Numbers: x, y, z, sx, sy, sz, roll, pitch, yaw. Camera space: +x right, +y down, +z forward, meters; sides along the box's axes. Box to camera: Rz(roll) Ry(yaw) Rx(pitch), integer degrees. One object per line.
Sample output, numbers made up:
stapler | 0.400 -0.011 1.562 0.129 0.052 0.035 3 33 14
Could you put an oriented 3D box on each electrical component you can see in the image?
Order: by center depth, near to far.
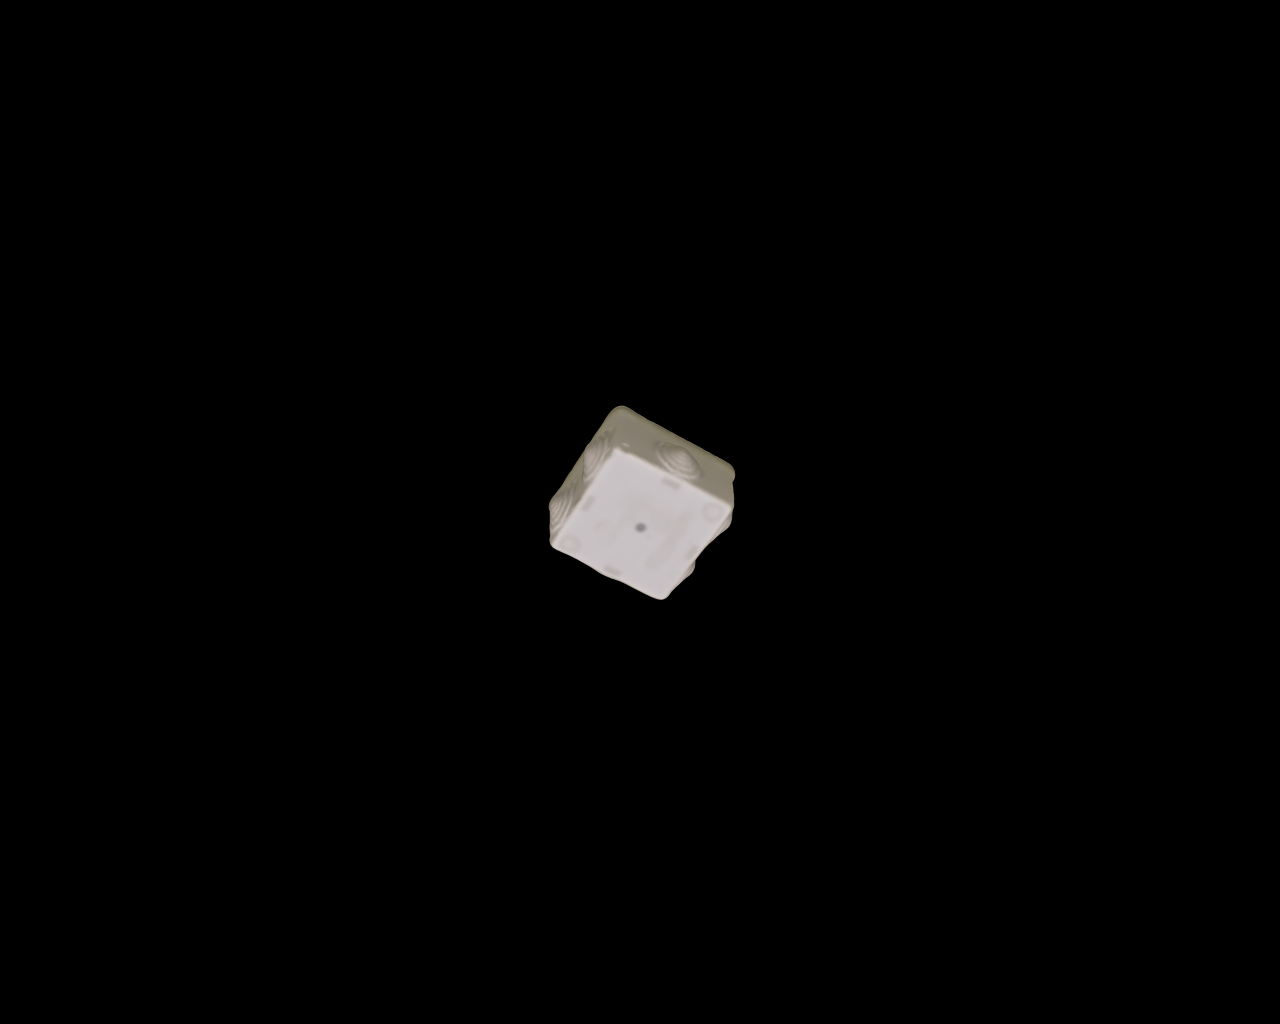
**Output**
electrical component | 0.001 -0.003 0.650 0.100 0.099 0.048 28 28 -16
